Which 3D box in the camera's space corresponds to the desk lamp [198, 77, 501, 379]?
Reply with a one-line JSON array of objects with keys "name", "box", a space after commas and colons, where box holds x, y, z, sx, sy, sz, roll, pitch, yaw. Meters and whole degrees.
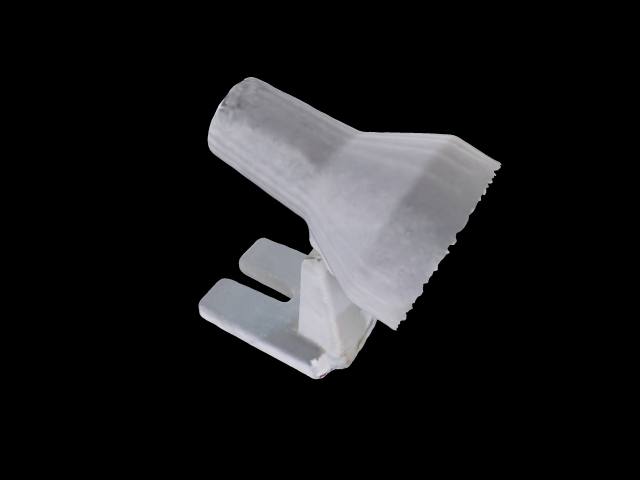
[{"name": "desk lamp", "box": [0.004, 0.001, 0.400, 0.202, 0.214, 0.118, 22, 49, 21]}]
